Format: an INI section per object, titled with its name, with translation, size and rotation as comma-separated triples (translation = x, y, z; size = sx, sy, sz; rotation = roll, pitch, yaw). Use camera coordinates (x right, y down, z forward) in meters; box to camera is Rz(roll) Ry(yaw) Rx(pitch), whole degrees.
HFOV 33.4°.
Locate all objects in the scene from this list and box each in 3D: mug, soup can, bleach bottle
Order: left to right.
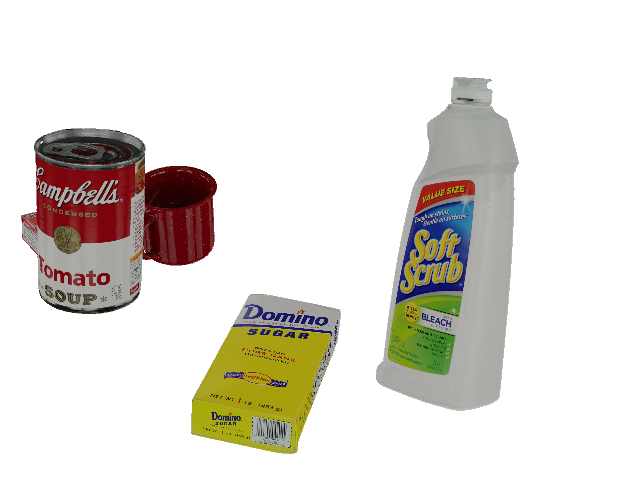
[soup can]
translation = -0.147, -0.013, 0.681
size = 0.068, 0.102, 0.068
rotation = 5, 24, -2
[mug]
translation = -0.167, -0.020, 1.189
size = 0.093, 0.081, 0.117
rotation = 19, 39, 24
[bleach bottle]
translation = 0.102, -0.001, 0.835
size = 0.067, 0.251, 0.103
rotation = -6, 14, -43

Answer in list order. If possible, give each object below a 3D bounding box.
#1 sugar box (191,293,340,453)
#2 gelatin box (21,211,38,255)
[sugar box]
translation = -0.045, 0.113, 0.957
size = 0.093, 0.048, 0.176
rotation = 10, 32, 8
[gelatin box]
translation = -0.226, -0.002, 0.994
size = 0.073, 0.030, 0.089
rotation = -17, 40, -36
